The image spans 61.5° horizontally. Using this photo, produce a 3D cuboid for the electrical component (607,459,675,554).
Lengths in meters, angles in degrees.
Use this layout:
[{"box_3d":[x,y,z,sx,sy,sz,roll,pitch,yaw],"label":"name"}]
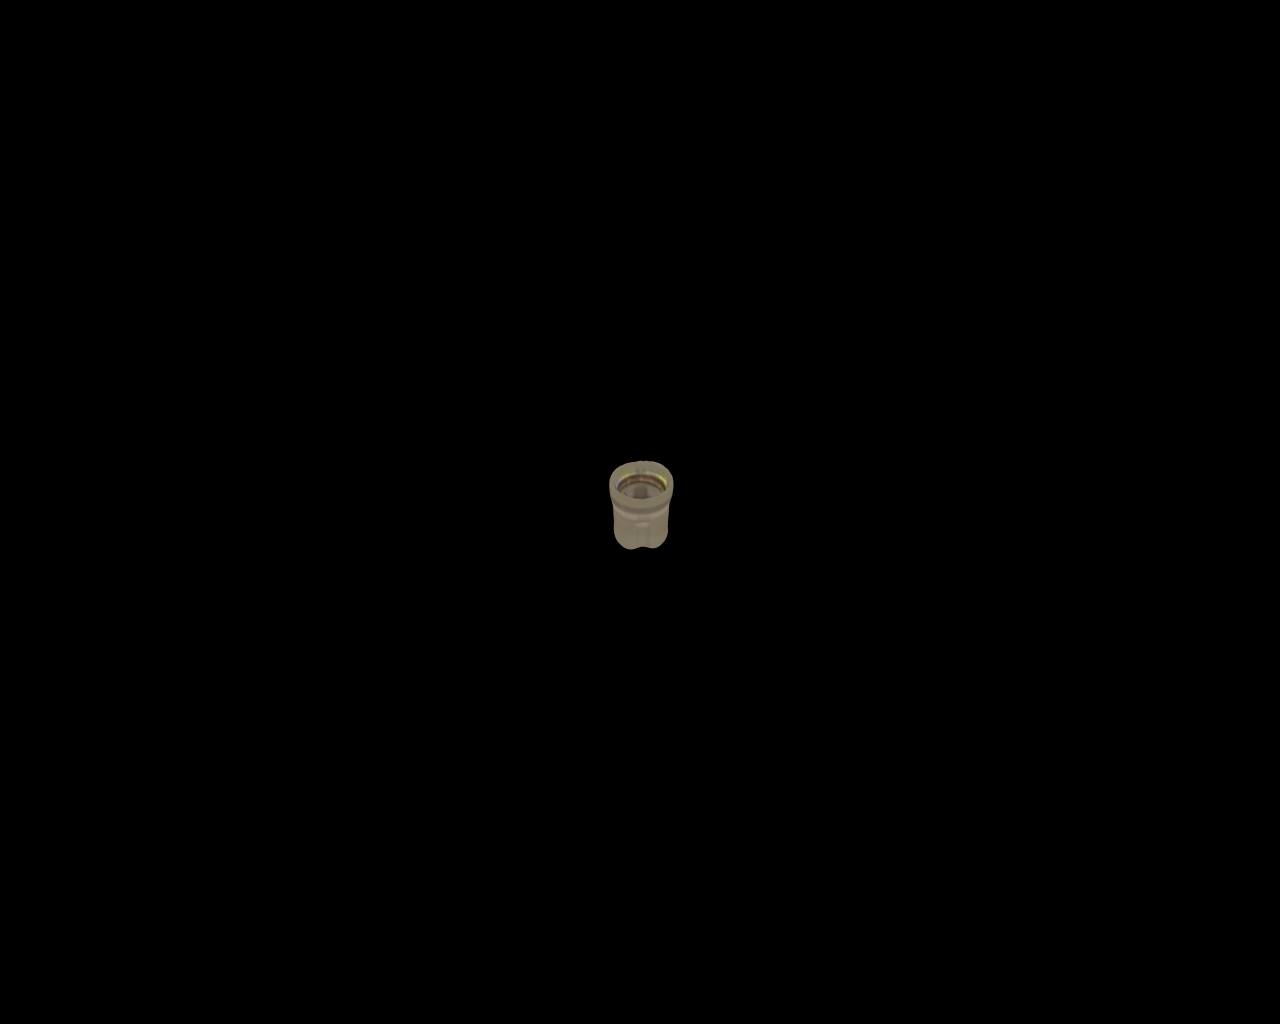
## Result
[{"box_3d":[0.001,-0.003,0.650,0.040,0.046,0.040,0,39,0],"label":"electrical component"}]
